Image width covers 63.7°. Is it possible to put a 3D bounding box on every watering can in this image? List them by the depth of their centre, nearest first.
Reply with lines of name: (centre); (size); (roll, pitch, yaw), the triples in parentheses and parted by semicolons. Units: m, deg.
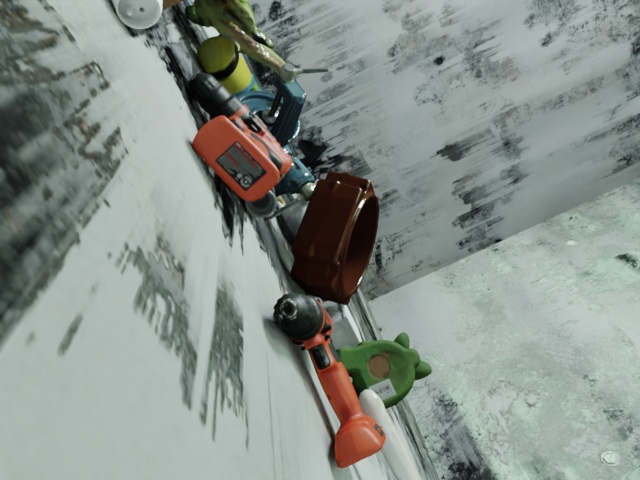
watering can: (0.140, 0.368, 0.630); (0.220, 0.104, 0.355); (62, 5, -53)

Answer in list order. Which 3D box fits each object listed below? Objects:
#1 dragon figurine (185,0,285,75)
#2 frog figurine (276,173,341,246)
dragon figurine: (-0.152, -0.398, 0.966); (0.405, 0.121, 0.247); (36, 13, -31)
frog figurine: (0.003, -0.051, 1.013); (0.125, 0.159, 0.135); (-108, 172, -55)
